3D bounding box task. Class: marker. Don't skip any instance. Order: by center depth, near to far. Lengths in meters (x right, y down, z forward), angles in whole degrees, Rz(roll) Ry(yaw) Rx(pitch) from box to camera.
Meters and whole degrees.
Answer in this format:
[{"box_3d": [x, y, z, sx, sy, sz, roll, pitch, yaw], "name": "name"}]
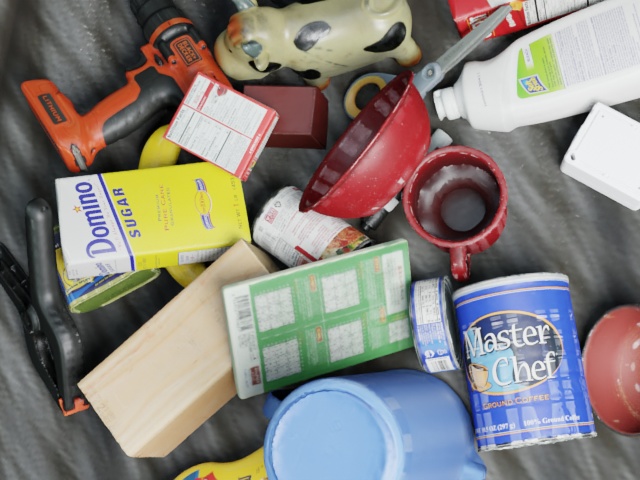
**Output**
[{"box_3d": [0.082, -0.056, 1.030, 0.020, 0.020, 0.121, 41, 91, 18], "name": "marker"}]

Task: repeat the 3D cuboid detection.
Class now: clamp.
[{"box_3d": [-0.271, 0.068, 1.053, 0.036, 0.165, 0.210, -17, 77, -35], "name": "clamp"}]

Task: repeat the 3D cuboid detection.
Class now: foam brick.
[{"box_3d": [-0.035, -0.122, 1.057, 0.078, 0.053, 0.051, 4, 80, 15], "name": "foam brick"}]

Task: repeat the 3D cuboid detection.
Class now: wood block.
[{"box_3d": [-0.112, 0.105, 1.011, 0.206, 0.090, 0.090, -41, 72, 3], "name": "wood block"}]

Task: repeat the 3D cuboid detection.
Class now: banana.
[{"box_3d": [-0.149, -0.035, 1.077, 0.070, 0.037, 0.198, -9, 76, 13], "name": "banana"}]

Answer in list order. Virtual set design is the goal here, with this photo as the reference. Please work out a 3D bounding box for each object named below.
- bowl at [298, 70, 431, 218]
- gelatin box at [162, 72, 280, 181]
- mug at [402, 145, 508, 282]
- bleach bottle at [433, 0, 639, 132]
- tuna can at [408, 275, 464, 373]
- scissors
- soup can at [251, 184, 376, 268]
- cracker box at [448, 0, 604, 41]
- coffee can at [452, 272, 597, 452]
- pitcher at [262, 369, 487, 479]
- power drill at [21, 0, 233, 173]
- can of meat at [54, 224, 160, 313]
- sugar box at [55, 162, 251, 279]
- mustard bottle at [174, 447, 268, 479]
[{"box_3d": [0.050, -0.074, 0.965, 0.055, 0.162, 0.162, 38, 90, -10], "name": "bowl"}, {"box_3d": [-0.094, -0.109, 1.021, 0.089, 0.030, 0.073, 28, 91, 8], "name": "gelatin box"}, {"box_3d": [0.129, -0.020, 0.977, 0.093, 0.081, 0.117, -6, 77, 13], "name": "mug"}, {"box_3d": [0.228, -0.166, 0.992, 0.251, 0.068, 0.102, -14, 68, 15], "name": "bleach bottle"}, {"box_3d": [0.105, 0.077, 0.962, 0.034, 0.086, 0.086, -10, 76, 14], "name": "tuna can"}, {"box_3d": [0.091, -0.164, 1.015, 0.096, 0.016, 0.202, 49, 116, 30], "name": "scissors"}, {"box_3d": [-0.007, 0.001, 1.016, 0.102, 0.068, 0.068, 35, 89, 19], "name": "soup can"}, {"box_3d": [0.216, -0.295, 1.013, 0.214, 0.072, 0.164, -16, 70, 12], "name": "cracker box"}, {"box_3d": [0.176, 0.107, 0.928, 0.103, 0.102, 0.140, -10, 76, 12], "name": "coffee can"}, {"box_3d": [0.033, 0.166, 0.880, 0.149, 0.242, 0.145, -25, 75, 13], "name": "pitcher"}, {"box_3d": [-0.202, -0.165, 1.084, 0.187, 0.057, 0.184, -30, 63, -10], "name": "power drill"}, {"box_3d": [-0.221, 0.016, 1.076, 0.102, 0.057, 0.084, -28, 75, 8], "name": "can of meat"}, {"box_3d": [-0.161, -0.021, 1.026, 0.176, 0.048, 0.093, -7, 67, -12], "name": "sugar box"}, {"box_3d": [-0.090, 0.251, 0.990, 0.192, 0.058, 0.096, -19, 57, 12], "name": "mustard bottle"}]
